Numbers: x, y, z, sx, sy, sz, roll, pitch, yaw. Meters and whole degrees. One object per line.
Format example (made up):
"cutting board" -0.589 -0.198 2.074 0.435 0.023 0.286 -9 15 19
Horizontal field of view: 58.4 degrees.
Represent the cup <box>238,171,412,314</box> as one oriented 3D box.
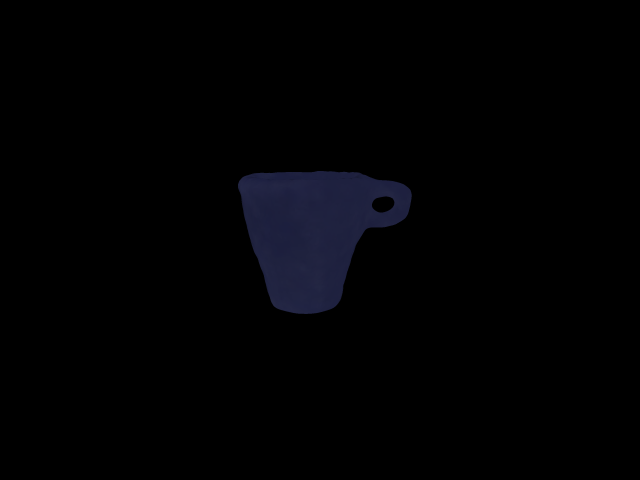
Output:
"cup" 0.004 0.001 0.400 0.117 0.095 0.091 0 11 3
